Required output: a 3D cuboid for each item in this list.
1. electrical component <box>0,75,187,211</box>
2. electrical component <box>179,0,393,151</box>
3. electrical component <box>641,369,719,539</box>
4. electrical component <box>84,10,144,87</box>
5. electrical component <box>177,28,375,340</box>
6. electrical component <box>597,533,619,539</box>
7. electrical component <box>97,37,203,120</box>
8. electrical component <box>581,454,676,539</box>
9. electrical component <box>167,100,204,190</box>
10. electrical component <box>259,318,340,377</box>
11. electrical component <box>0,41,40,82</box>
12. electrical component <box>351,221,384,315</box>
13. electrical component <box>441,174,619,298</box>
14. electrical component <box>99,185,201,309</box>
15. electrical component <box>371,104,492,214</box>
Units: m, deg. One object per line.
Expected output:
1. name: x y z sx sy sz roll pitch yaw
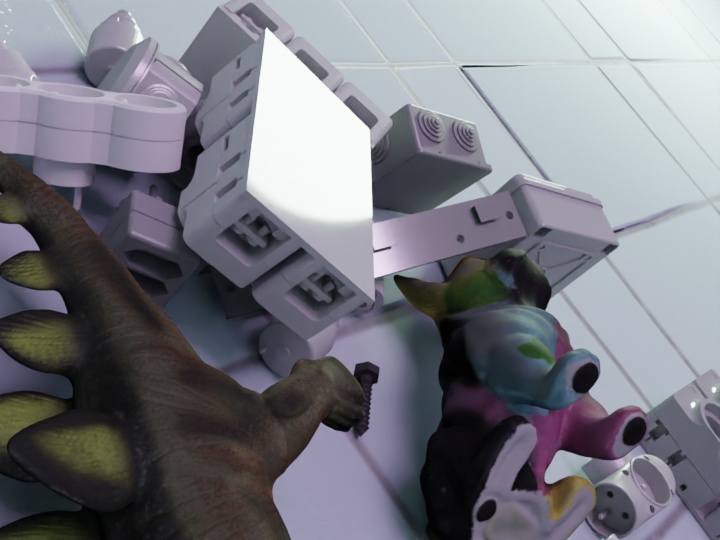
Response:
1. electrical component: -0.179 -0.073 0.654 0.138 0.073 0.052 7 16 -10
2. electrical component: -0.062 -0.125 0.816 0.150 0.089 0.061 42 34 -4
3. electrical component: 0.332 0.183 0.933 0.105 0.060 0.186 -14 65 -52
4. electrical component: -0.175 -0.163 0.779 0.040 0.040 0.078 26 38 -26
5. electrical component: -0.049 -0.056 0.680 0.105 0.060 0.186 41 28 -29
6. electrical component: 0.185 0.219 0.756 0.065 0.044 0.044 50 34 17
7. electrical component: -0.147 -0.111 0.720 0.051 0.080 0.080 36 34 -23
8. electrical component: 0.198 0.159 0.831 0.077 0.044 0.079 -13 63 -52
9. electrical component: -0.107 -0.084 0.757 0.055 0.055 0.047 33 39 -17
10. electrical component: -0.035 0.040 0.712 0.040 0.040 0.078 46 33 2
11. electrical component: -0.232 -0.129 0.689 0.035 0.035 0.061 -14 63 -52
12. electrical component: 0.000 0.000 0.794 0.044 0.044 0.065 25 43 -27
13. electrical component: 0.140 -0.020 0.903 0.109 0.109 0.056 10 49 -41
14. electrical component: -0.132 -0.020 0.651 0.047 0.065 0.076 24 38 -28
15. electrical component: 0.045 -0.090 0.886 0.100 0.100 0.048 8 61 -42
